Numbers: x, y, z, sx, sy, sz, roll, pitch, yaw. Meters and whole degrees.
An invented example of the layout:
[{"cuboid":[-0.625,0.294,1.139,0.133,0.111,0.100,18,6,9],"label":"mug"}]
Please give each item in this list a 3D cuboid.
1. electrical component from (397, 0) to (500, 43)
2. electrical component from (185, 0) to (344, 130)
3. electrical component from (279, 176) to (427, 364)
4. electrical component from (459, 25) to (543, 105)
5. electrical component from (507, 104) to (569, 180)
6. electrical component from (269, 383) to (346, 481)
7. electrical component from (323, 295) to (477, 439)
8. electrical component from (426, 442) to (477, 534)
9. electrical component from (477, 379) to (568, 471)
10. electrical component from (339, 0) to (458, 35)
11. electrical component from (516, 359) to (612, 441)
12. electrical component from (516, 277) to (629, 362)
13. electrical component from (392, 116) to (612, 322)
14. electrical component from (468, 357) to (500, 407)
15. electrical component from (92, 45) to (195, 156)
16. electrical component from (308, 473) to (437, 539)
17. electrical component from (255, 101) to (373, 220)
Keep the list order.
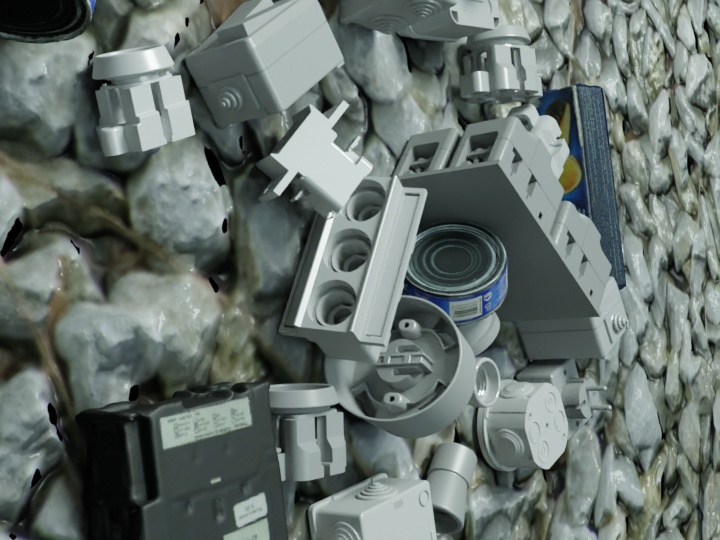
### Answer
[{"cuboid":[0.066,-0.248,0.886,0.078,0.057,0.113,-9,93,-51],"label":"electrical component"},{"cuboid":[-0.067,-0.138,0.707,0.096,0.062,0.061,-49,122,-42],"label":"electrical component"},{"cuboid":[0.000,0.000,0.765,0.063,0.079,0.121,57,44,-55],"label":"electrical component"},{"cuboid":[0.123,-0.180,0.944,0.078,0.058,0.057,-2,85,-33],"label":"electrical component"},{"cuboid":[0.151,-0.101,0.972,0.078,0.058,0.057,59,43,-27],"label":"electrical component"},{"cuboid":[-0.042,0.106,0.712,0.078,0.058,0.057,-1,89,-50],"label":"electrical component"},{"cuboid":[0.032,0.071,0.779,0.064,0.099,0.099,44,54,-46],"label":"electrical component"},{"cuboid":[0.069,0.170,0.854,0.044,0.044,0.065,53,44,-32],"label":"electrical component"},{"cuboid":[0.141,0.135,0.936,0.080,0.051,0.080,8,79,-50],"label":"electrical component"},{"cuboid":[0.031,-0.232,0.810,0.048,0.100,0.099,11,77,-36],"label":"electrical component"},{"cuboid":[0.192,0.117,0.980,0.047,0.077,0.065,-29,108,-48],"label":"electrical component"},{"cuboid":[0.197,0.041,0.980,0.062,0.096,0.061,-40,116,-45],"label":"electrical component"},{"cuboid":[0.121,-0.039,0.889,0.186,0.105,0.060,50,50,-35],"label":"electrical component"},{"cuboid":[0.085,0.092,0.877,0.040,0.046,0.040,8,79,-50],"label":"electrical component"},{"cuboid":[-0.131,-0.102,0.639,0.066,0.048,0.055,-29,115,-48],"label":"electrical component"},{"cuboid":[0.014,0.202,0.776,0.100,0.048,0.099,-12,96,-51],"label":"electrical component"},{"cuboid":[-0.030,-0.072,0.735,0.064,0.042,0.081,40,75,-13],"label":"electrical component"}]
